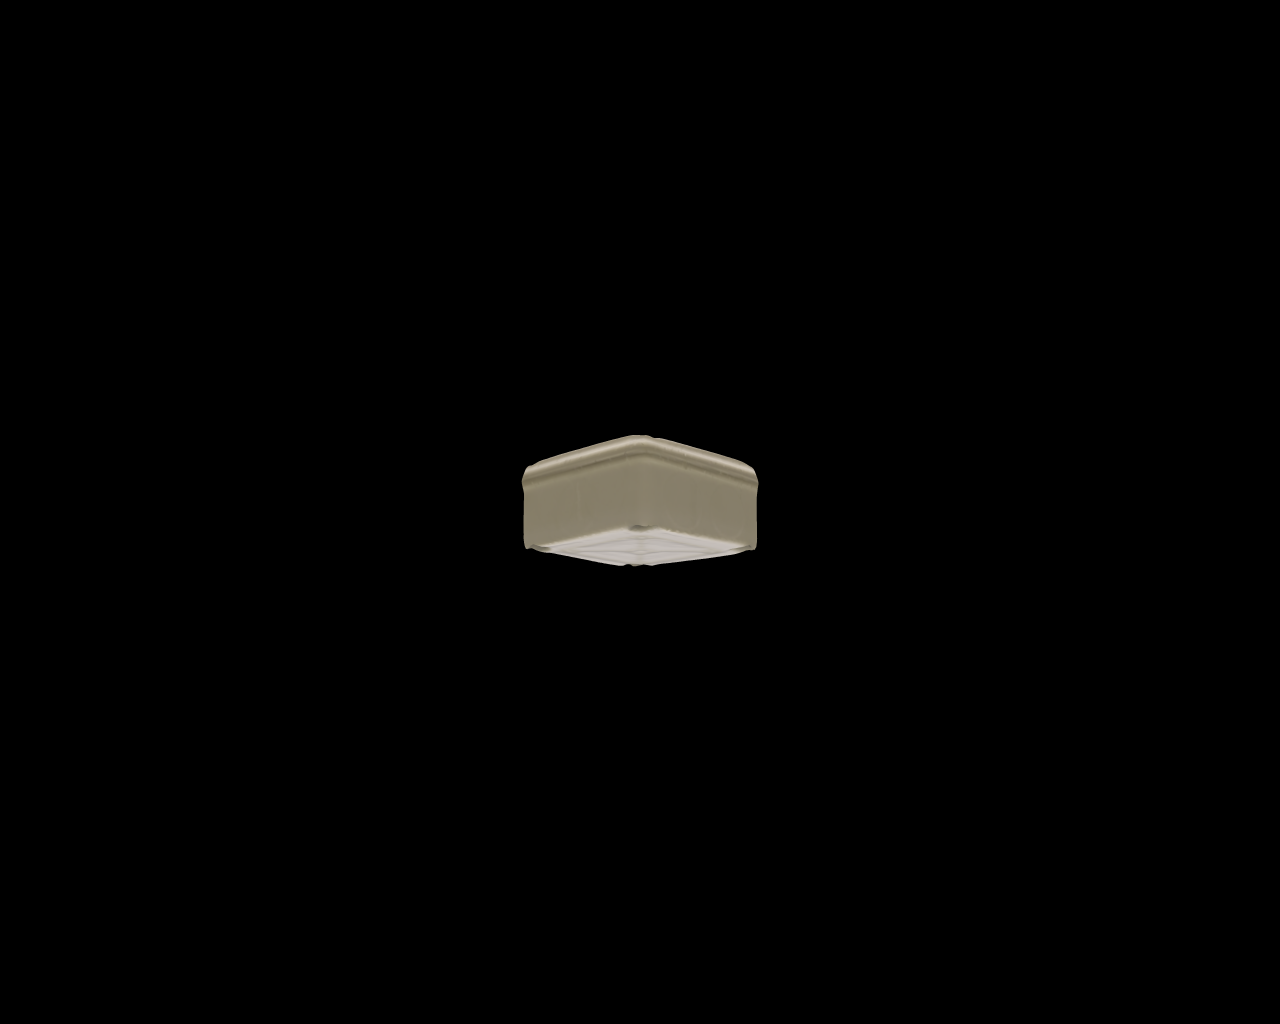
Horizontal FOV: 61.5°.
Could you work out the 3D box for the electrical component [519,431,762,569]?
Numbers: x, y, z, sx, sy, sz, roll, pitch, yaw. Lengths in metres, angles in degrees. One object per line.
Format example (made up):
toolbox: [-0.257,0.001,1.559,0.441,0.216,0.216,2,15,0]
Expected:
electrical component: [0.001,-0.003,0.650,0.108,0.056,0.109,-11,-16,42]
